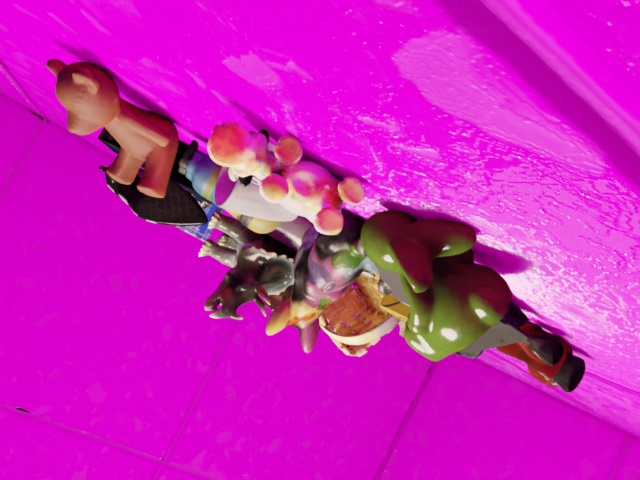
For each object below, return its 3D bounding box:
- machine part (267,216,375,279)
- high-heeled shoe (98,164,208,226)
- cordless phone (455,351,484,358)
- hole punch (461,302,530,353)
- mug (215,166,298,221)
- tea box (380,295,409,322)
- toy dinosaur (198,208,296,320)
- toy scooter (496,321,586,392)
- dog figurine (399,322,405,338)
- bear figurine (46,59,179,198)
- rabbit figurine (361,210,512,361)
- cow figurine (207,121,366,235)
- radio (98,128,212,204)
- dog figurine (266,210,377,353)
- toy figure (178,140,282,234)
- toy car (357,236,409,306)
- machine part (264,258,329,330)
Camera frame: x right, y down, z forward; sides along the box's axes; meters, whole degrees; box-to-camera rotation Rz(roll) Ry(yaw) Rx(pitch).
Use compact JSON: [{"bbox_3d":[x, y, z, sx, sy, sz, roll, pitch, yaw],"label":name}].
[{"bbox_3d":[-0.002,-0.003,0.940,0.243,0.079,0.079,30,174,-4],"label":"machine part"},{"bbox_3d":[-0.300,-0.078,0.997,0.249,0.086,0.145,30,178,8],"label":"high-heeled shoe"},{"bbox_3d":[0.252,0.183,1.049,0.147,0.089,0.184,27,155,19],"label":"cordless phone"},{"bbox_3d":[0.233,0.102,0.786,0.116,0.092,0.142,-21,135,42],"label":"hole punch"},{"bbox_3d":[-0.076,-0.070,0.709,0.107,0.080,0.110,22,-157,-27],"label":"mug"},{"bbox_3d":[0.179,0.101,0.892,0.068,0.098,0.169,23,171,38],"label":"tea box"},{"bbox_3d":[-0.111,0.016,1.040,0.192,0.131,0.405,31,-161,2],"label":"toy dinosaur"},{"bbox_3d":[0.349,0.180,0.886,0.135,0.075,0.183,22,168,48],"label":"toy scooter"},{"bbox_3d":[0.174,0.122,1.216,0.172,0.121,0.190,24,159,16],"label":"dog figurine"},{"bbox_3d":[-0.291,-0.155,0.746,0.120,0.132,0.195,22,178,30],"label":"bear figurine"},{"bbox_3d":[0.109,0.036,0.578,0.170,0.121,0.159,43,173,8],"label":"rabbit figurine"},{"bbox_3d":[-0.041,-0.071,0.577,0.167,0.068,0.098,31,180,-12],"label":"cow figurine"},{"bbox_3d":[-0.292,-0.156,1.014,0.230,0.073,0.131,27,174,-3],"label":"radio"},{"bbox_3d":[0.003,0.068,0.829,0.108,0.219,0.192,27,176,-18],"label":"dog figurine"},{"bbox_3d":[-0.132,-0.079,0.824,0.180,0.089,0.082,27,-177,-5],"label":"toy figure"},{"bbox_3d":[0.109,0.037,0.732,0.074,0.056,0.201,26,161,33],"label":"toy car"},{"bbox_3d":[-0.018,0.086,1.185,0.087,0.201,0.201,21,170,41],"label":"machine part"}]
